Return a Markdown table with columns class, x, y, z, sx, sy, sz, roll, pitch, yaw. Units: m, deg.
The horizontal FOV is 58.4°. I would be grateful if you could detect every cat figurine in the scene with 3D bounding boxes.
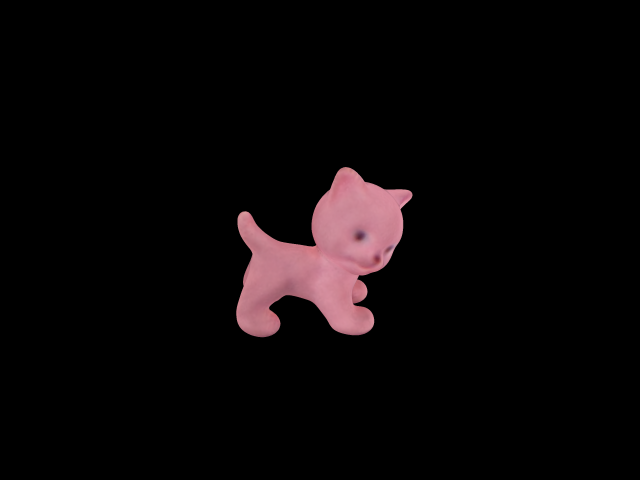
| class | x | y | z | sx | sy | sz | roll | pitch | yaw |
| --- | --- | --- | --- | --- | --- | --- | --- | --- | --- |
| cat figurine | 0.004 | 0.001 | 0.400 | 0.128 | 0.118 | 0.067 | -2 | 27 | -3 |
